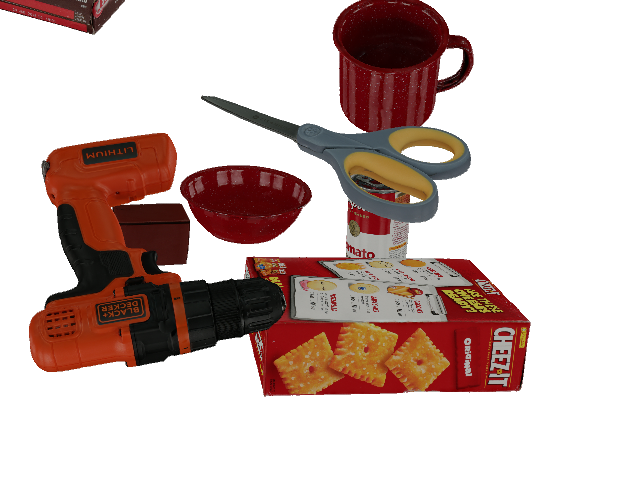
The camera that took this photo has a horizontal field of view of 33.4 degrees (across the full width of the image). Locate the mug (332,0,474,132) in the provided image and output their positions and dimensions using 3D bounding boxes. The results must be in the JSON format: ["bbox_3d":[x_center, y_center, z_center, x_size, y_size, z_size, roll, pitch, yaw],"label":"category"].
[{"bbox_3d":[0.068,-0.143,0.882,0.117,0.093,0.081,-8,-37,-5],"label":"mug"}]

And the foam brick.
[{"bbox_3d":[-0.182,-0.006,1.143,0.078,0.051,0.053,-2,24,-15],"label":"foam brick"}]

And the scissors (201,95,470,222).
[{"bbox_3d":[0.015,-0.071,0.701,0.096,0.016,0.202,-27,44,-27],"label":"scissors"}]

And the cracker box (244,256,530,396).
[{"bbox_3d":[0.047,0.071,0.911,0.213,0.072,0.164,1,17,-10],"label":"cracker box"}]

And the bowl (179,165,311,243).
[{"bbox_3d":[-0.093,-0.039,1.317,0.162,0.055,0.162,4,25,-2],"label":"bowl"}]

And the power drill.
[{"bbox_3d":[-0.131,0.005,0.805,0.184,0.188,0.057,-9,-37,-11],"label":"power drill"}]

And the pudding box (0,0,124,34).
[{"bbox_3d":[-0.192,-0.206,0.813,0.090,0.039,0.113,16,38,4],"label":"pudding box"}]

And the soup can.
[{"bbox_3d":[0.062,-0.021,1.166,0.068,0.102,0.068,2,25,-1],"label":"soup can"}]
